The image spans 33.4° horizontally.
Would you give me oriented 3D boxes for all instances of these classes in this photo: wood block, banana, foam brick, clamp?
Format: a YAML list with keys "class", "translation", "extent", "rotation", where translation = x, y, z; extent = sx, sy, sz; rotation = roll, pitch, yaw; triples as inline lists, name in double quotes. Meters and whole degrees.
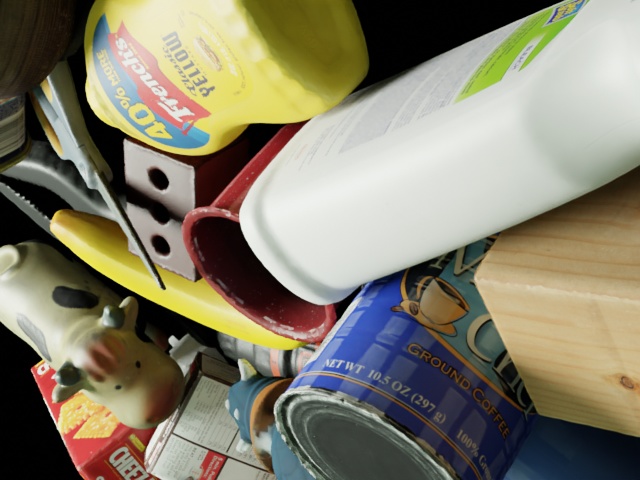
- class: "wood block"
  translation: [0.174, 0.024, 0.385]
  extent: [0.207, 0.090, 0.090]
  rotation: [7, 138, 42]
- class: "banana"
  translation: [-0.073, 0.025, 0.648]
  extent: [0.198, 0.037, 0.069]
  rotation: [19, 156, 25]
- class: "foam brick"
  translation: [-0.075, -0.025, 0.604]
  extent: [0.053, 0.051, 0.078]
  rotation: [22, 128, 26]
- class: "clamp"
  translation: [-0.144, -0.006, 0.740]
  extent: [0.210, 0.036, 0.165]
  rotation: [25, 147, 15]

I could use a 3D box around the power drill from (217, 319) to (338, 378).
- class: "power drill"
  translation: [0.002, 0.138, 0.682]
  extent: [0.185, 0.057, 0.188]
  rotation: [12, 110, 47]

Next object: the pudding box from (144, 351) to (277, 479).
- class: "pudding box"
  translation: [-0.057, 0.144, 0.766]
  extent: [0.113, 0.090, 0.039]
  rotation: [25, -169, -16]

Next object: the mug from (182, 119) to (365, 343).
- class: "mug"
  translation: [-0.004, 0.001, 0.551]
  extent: [0.093, 0.081, 0.117]
  rotation: [1, 133, 48]

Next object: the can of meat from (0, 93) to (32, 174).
- class: "can of meat"
  translation: [-0.227, -0.101, 0.670]
  extent: [0.102, 0.057, 0.084]
  rotation: [47, 149, 14]

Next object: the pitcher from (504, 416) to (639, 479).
- class: "pitcher"
  translation: [0.188, 0.177, 0.547]
  extent: [0.243, 0.144, 0.149]
  rotation: [37, 117, 9]

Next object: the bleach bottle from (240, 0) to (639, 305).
- class: "bleach bottle"
  translation: [0.070, -0.042, 0.394]
  extent: [0.068, 0.102, 0.251]
  rotation: [46, 150, -16]

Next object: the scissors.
- class: "scissors"
  translation: [-0.133, -0.059, 0.600]
  extent: [0.202, 0.016, 0.096]
  rotation: [44, 148, 48]

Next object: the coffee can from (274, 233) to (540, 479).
- class: "coffee can"
  translation: [0.059, 0.053, 0.497]
  extent: [0.103, 0.140, 0.103]
  rotation: [27, 148, 19]

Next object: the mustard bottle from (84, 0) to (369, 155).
- class: "mustard bottle"
  translation: [-0.065, -0.090, 0.520]
  extent: [0.192, 0.058, 0.096]
  rotation: [-11, 119, 53]

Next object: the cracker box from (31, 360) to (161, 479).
- class: "cracker box"
  translation: [-0.150, 0.179, 0.895]
  extent: [0.164, 0.072, 0.214]
  rotation: [56, 170, -25]
